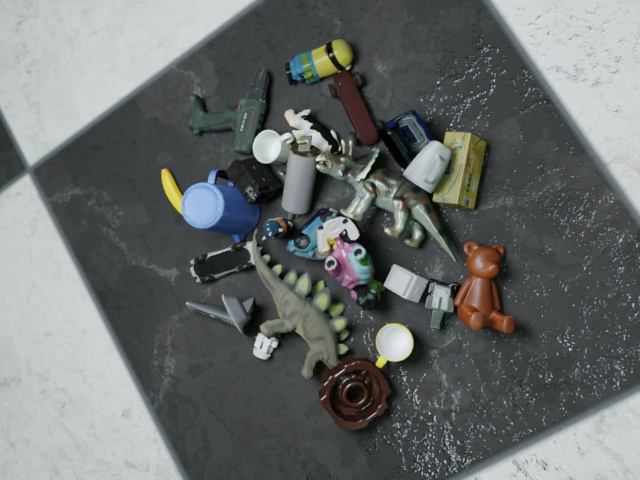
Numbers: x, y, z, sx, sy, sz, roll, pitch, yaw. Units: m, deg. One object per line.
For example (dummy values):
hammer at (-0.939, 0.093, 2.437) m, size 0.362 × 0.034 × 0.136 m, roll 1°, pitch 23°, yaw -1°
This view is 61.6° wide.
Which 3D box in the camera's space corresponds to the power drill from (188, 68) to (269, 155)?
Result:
power drill at (-0.244, -0.350, 1.447) m, size 0.207 × 0.086 × 0.231 m, roll 6°, pitch 92°, yaw 6°

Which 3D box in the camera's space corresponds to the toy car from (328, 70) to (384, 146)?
toy car at (0.092, -0.335, 1.373) m, size 0.089 × 0.053 × 0.202 m, roll -26°, pitch 87°, yaw 6°

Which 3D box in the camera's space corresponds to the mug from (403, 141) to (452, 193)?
mug at (0.252, -0.171, 1.223) m, size 0.081 × 0.109 × 0.107 m, roll 30°, pitch 95°, yaw -5°

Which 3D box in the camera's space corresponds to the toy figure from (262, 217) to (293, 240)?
toy figure at (-0.110, -0.028, 1.359) m, size 0.058 × 0.154 × 0.064 m, roll 40°, pitch 98°, yaw 8°

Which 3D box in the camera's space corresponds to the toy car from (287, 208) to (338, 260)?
toy car at (-0.003, -0.004, 1.369) m, size 0.161 × 0.109 × 0.103 m, roll -41°, pitch 103°, yaw -2°

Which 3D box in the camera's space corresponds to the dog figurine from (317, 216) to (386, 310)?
dog figurine at (0.084, 0.066, 1.308) m, size 0.108 × 0.219 × 0.192 m, roll -25°, pitch 49°, yaw 9°

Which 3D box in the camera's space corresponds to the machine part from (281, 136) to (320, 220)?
machine part at (-0.049, -0.152, 1.349) m, size 0.079 × 0.079 × 0.243 m, roll 21°, pitch 126°, yaw 13°

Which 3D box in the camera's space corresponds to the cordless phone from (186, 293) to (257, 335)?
cordless phone at (-0.261, 0.175, 1.385) m, size 0.184 × 0.146 × 0.088 m, roll 15°, pitch 71°, yaw 2°

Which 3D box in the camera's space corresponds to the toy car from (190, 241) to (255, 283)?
toy car at (-0.255, 0.059, 1.443) m, size 0.202 × 0.056 × 0.073 m, roll -18°, pitch 91°, yaw 14°

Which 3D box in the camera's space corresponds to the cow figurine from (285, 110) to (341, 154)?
cow figurine at (-0.020, -0.280, 1.390) m, size 0.098 × 0.068 × 0.167 m, roll -32°, pitch 85°, yaw 5°

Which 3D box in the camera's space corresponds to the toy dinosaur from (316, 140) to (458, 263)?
toy dinosaur at (0.181, -0.107, 1.319) m, size 0.405 × 0.131 × 0.192 m, roll 24°, pitch 94°, yaw 7°

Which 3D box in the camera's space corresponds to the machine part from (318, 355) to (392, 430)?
machine part at (0.084, 0.371, 1.319) m, size 0.179 × 0.056 × 0.179 m, roll -2°, pitch 101°, yaw -10°

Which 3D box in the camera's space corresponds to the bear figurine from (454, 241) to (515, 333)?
bear figurine at (0.390, 0.105, 1.256) m, size 0.120 × 0.132 × 0.195 m, roll 11°, pitch 95°, yaw -15°

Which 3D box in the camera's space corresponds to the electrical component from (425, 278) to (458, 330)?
electrical component at (0.295, 0.156, 1.312) m, size 0.075 × 0.047 × 0.119 m, roll 6°, pitch 90°, yaw 14°

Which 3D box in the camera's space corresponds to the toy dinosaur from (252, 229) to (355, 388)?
toy dinosaur at (-0.050, 0.187, 1.369) m, size 0.198 × 0.105 × 0.471 m, roll -43°, pitch 89°, yaw 1°

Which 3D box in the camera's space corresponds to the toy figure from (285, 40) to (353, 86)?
toy figure at (-0.002, -0.453, 1.381) m, size 0.180 × 0.089 × 0.082 m, roll -12°, pitch 90°, yaw 10°

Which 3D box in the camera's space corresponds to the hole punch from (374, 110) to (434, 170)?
hole punch at (0.207, -0.246, 1.304) m, size 0.092 × 0.116 × 0.142 m, roll -39°, pitch 104°, yaw -2°

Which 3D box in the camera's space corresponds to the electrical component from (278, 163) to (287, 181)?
electrical component at (-0.064, -0.164, 1.420) m, size 0.094 × 0.021 × 0.063 m, roll 44°, pitch 98°, yaw 10°

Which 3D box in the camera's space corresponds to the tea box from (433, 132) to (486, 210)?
tea box at (0.334, -0.163, 1.280) m, size 0.068 × 0.098 × 0.169 m, roll 10°, pitch 89°, yaw 40°

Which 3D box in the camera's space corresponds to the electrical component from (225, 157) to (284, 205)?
electrical component at (-0.162, -0.155, 1.387) m, size 0.058 × 0.134 × 0.115 m, roll -42°, pitch 81°, yaw 30°
